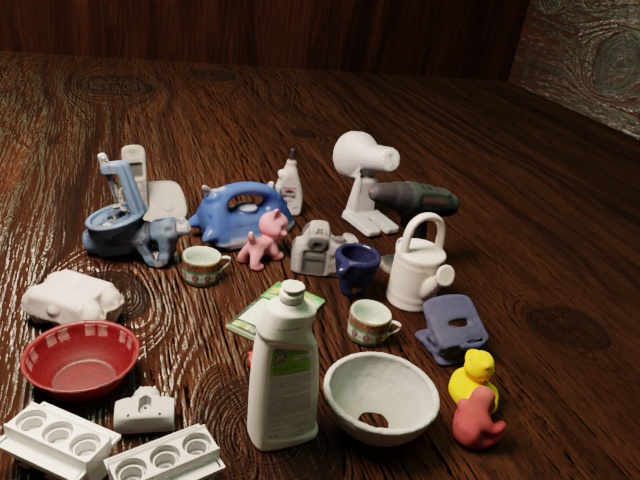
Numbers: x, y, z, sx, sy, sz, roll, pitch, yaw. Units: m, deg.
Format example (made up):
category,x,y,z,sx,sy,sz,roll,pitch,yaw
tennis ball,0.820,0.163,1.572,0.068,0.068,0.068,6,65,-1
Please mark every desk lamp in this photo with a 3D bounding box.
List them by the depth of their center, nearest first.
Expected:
category,x,y,z,sx,sy,sz,roll,pitch,yaw
desk lamp,0.121,-0.147,1.420,0.118,0.213,0.202,-11,33,-31

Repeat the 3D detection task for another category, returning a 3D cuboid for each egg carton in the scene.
category,x,y,z,sx,sy,sz,roll,pitch,yaw
egg carton,-0.412,0.107,0.956,0.150,0.069,0.107,15,29,12

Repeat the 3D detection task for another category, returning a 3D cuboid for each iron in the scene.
category,x,y,z,sx,sy,sz,roll,pitch,yaw
iron,-0.159,-0.073,1.282,0.259,0.141,0.118,-14,35,-35

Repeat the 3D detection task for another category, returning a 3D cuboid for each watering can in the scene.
category,x,y,z,sx,sy,sz,roll,pitch,yaw
watering can,0.200,0.040,1.115,0.101,0.194,0.172,-19,38,-41

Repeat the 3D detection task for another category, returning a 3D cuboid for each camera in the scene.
category,x,y,z,sx,sy,sz,roll,pitch,yaw
camera,0.011,0.004,1.229,0.143,0.101,0.136,6,28,-4

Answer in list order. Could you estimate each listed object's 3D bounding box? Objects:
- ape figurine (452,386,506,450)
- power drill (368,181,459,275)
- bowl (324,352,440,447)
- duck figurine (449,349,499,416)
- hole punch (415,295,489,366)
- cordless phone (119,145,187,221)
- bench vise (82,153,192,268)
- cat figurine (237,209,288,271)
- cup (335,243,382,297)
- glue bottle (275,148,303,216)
category,x,y,z,sx,sy,sz,roll,pitch,yaw
ape figurine,0.232,0.254,0.836,0.076,0.092,0.077,-10,33,-30
power drill,0.188,-0.030,1.227,0.230,0.208,0.075,-9,32,-29
bowl,0.085,0.243,0.834,0.167,0.075,0.167,7,28,-3
duck figurine,0.251,0.220,0.910,0.077,0.086,0.104,5,28,-7
hole punch,0.239,0.158,1.017,0.109,0.091,0.100,-6,31,-24
cordless phone,-0.372,-0.122,1.269,0.148,0.185,0.093,-14,35,-35
bench vise,-0.361,-0.063,1.126,0.208,0.220,0.121,-1,29,-17
cat figurine,-0.113,-0.013,1.209,0.067,0.118,0.128,24,32,26
cup,0.064,0.070,1.127,0.091,0.095,0.118,21,31,23
glue bottle,-0.075,-0.142,1.400,0.078,0.173,0.037,0,29,-15
